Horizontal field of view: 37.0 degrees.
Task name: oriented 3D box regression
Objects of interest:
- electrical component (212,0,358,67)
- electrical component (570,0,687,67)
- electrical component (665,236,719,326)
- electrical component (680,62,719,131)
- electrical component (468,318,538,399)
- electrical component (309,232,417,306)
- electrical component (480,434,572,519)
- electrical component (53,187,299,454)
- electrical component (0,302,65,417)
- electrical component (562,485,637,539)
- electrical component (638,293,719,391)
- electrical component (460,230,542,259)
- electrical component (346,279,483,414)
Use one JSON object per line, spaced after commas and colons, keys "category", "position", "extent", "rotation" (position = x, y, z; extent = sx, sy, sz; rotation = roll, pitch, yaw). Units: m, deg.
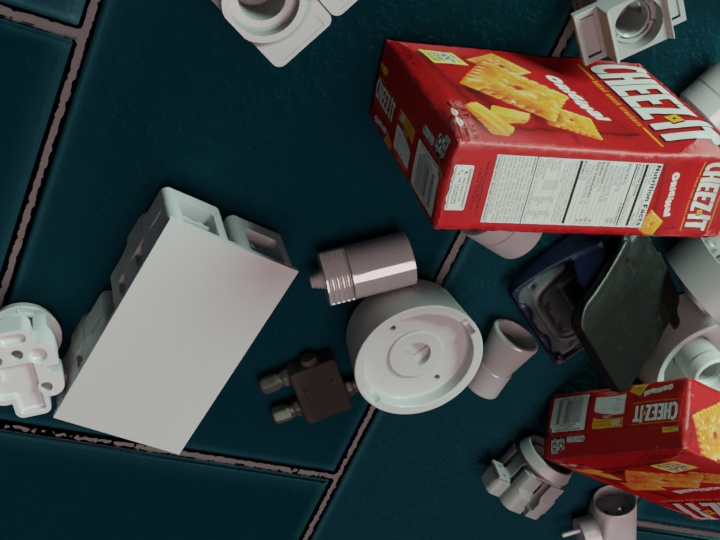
{"category": "electrical component", "position": [-0.029, -0.215, 0.687], "extent": [0.150, 0.061, 0.089], "rotation": [-40, 124, 10]}
{"category": "electrical component", "position": [0.188, -0.186, 0.773], "extent": [0.081, 0.063, 0.042], "rotation": [-24, 125, -1]}
{"category": "electrical component", "position": [0.311, 0.006, 0.916], "extent": [0.064, 0.099, 0.099], "rotation": [-41, 124, 18]}
{"category": "electrical component", "position": [0.323, -0.121, 0.864], "extent": [0.074, 0.052, 0.138], "rotation": [-43, 124, 12]}
{"category": "electrical component", "position": [0.120, 0.080, 0.938], "extent": [0.044, 0.044, 0.065], "rotation": [17, 120, -26]}
{"category": "electrical component", "position": [0.000, 0.000, 0.847], "extent": [0.081, 0.043, 0.043], "rotation": [-14, 125, -8]}
{"category": "electrical component", "position": [0.162, 0.193, 1.014], "extent": [0.078, 0.058, 0.057], "rotation": [26, 114, -29]}
{"category": "electrical component", "position": [-0.144, 0.040, 0.817], "extent": [0.105, 0.060, 0.186], "rotation": [23, 113, -28]}
{"category": "electrical component", "position": [-0.251, 0.061, 0.799], "extent": [0.058, 0.057, 0.078], "rotation": [-11, 124, -10]}
{"category": "electrical component", "position": [0.242, 0.265, 1.094], "extent": [0.079, 0.043, 0.077], "rotation": [-14, 125, -7]}
{"category": "electrical component", "position": [0.308, 0.080, 0.984], "extent": [0.108, 0.060, 0.108], "rotation": [-8, 124, -12]}
{"category": "electrical component", "position": [0.113, -0.041, 0.850], "extent": [0.047, 0.055, 0.055], "rotation": [32, 108, -35]}
{"category": "electrical component", "position": [0.040, 0.058, 0.886], "extent": [0.108, 0.060, 0.108], "rotation": [-8, 124, -12]}
